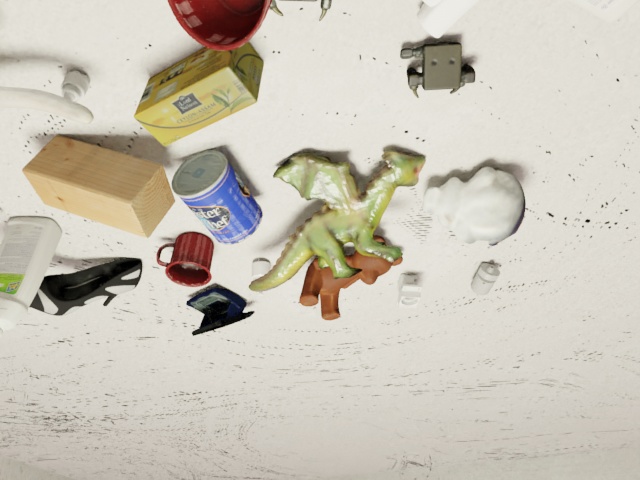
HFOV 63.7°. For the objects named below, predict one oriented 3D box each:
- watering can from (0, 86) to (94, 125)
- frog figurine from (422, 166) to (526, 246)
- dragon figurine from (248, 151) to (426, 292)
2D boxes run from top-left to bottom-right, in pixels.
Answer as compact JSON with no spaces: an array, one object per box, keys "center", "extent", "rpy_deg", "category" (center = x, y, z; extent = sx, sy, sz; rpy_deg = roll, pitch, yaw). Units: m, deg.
[{"center":[-0.499,-0.226,0.692],"extent":[0.344,0.106,0.221],"rpy_deg":[40,128,-23],"category":"watering can"},{"center":[0.265,-0.065,0.892],"extent":[0.159,0.124,0.136],"rpy_deg":[20,106,-9],"category":"frog figurine"},{"center":[0.003,-0.047,0.929],"extent":[0.408,0.124,0.239],"rpy_deg":[-19,111,15],"category":"dragon figurine"}]
